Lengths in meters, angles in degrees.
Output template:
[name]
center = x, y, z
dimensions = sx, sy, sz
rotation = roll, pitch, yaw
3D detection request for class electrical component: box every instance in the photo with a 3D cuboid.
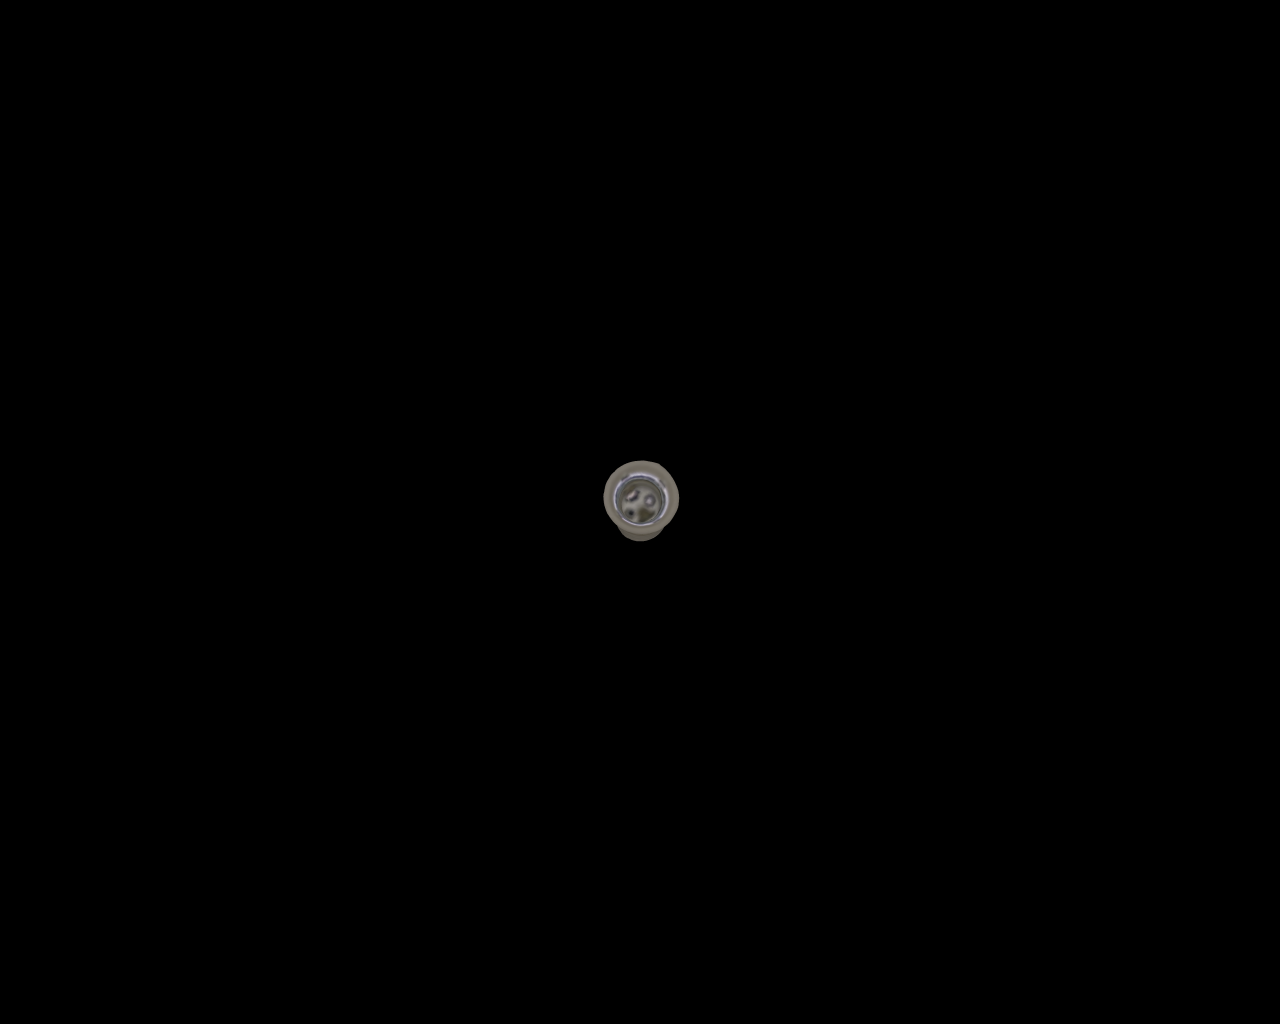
[electrical component]
center = 0.001, -0.003, 0.650
dimensions = 0.044, 0.044, 0.065
rotation = 0, -12, 0
